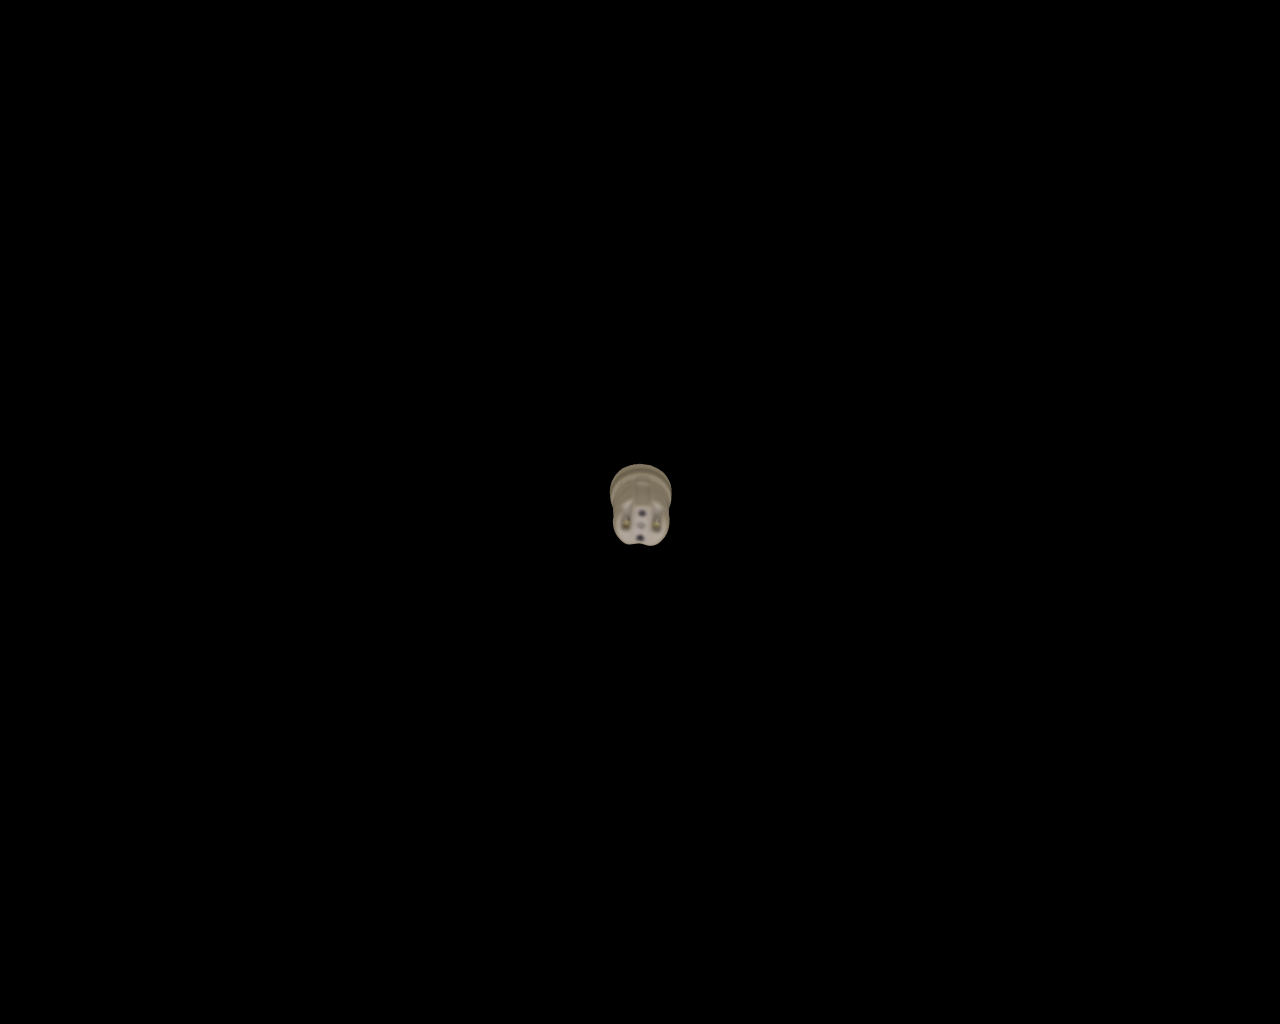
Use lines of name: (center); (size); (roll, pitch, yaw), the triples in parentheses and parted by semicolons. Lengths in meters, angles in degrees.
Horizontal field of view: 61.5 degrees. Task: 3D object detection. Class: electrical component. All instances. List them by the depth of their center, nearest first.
electrical component: (0.001, -0.003, 0.650); (0.040, 0.040, 0.046); (0, 31, 0)
